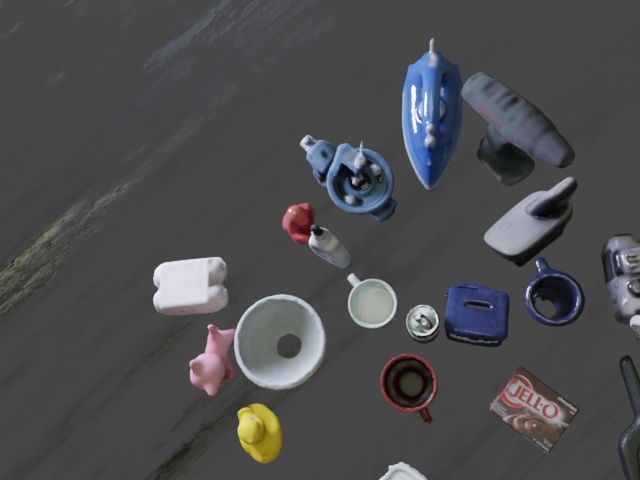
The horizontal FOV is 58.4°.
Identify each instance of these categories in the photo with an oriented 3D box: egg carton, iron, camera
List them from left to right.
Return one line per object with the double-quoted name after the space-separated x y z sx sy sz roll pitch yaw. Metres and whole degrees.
-0.247 0.091 1.100 0.150 0.069 0.107 -7 73 9 "egg carton"
0.208 -0.235 1.065 0.118 0.142 0.258 0 74 12 "iron"
0.547 0.056 0.933 0.136 0.101 0.143 -6 73 10 "camera"

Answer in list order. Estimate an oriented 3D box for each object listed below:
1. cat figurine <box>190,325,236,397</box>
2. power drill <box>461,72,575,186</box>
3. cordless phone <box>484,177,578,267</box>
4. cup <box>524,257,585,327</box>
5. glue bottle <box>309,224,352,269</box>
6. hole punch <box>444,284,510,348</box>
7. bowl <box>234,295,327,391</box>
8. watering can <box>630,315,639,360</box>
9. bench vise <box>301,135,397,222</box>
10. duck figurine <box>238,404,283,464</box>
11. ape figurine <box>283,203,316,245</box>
-0.195 0.214 1.027 0.067 0.118 0.128 2 74 12 "cat figurine"
0.334 -0.177 0.987 0.075 0.209 0.229 -38 70 -1 "power drill"
0.354 -0.038 0.955 0.147 0.185 0.094 -42 70 -3 "cordless phone"
0.380 0.093 0.959 0.091 0.095 0.117 -17 71 6 "cup"
0.009 0.004 1.018 0.078 0.173 0.037 30 82 18 "glue bottle"
0.265 0.125 0.975 0.108 0.091 0.101 6 75 13 "hole punch"
-0.065 0.186 1.032 0.167 0.075 0.167 -3 73 11 "bowl"
0.562 0.153 0.852 0.172 0.194 0.101 1 74 12 "watering can"
0.037 -0.123 1.025 0.207 0.220 0.121 21 79 17 "bench vise"
-0.111 0.336 0.992 0.077 0.086 0.104 -27 70 3 "duck figurine"
-0.039 -0.037 1.083 0.076 0.092 0.078 22 79 17 "ape figurine"
